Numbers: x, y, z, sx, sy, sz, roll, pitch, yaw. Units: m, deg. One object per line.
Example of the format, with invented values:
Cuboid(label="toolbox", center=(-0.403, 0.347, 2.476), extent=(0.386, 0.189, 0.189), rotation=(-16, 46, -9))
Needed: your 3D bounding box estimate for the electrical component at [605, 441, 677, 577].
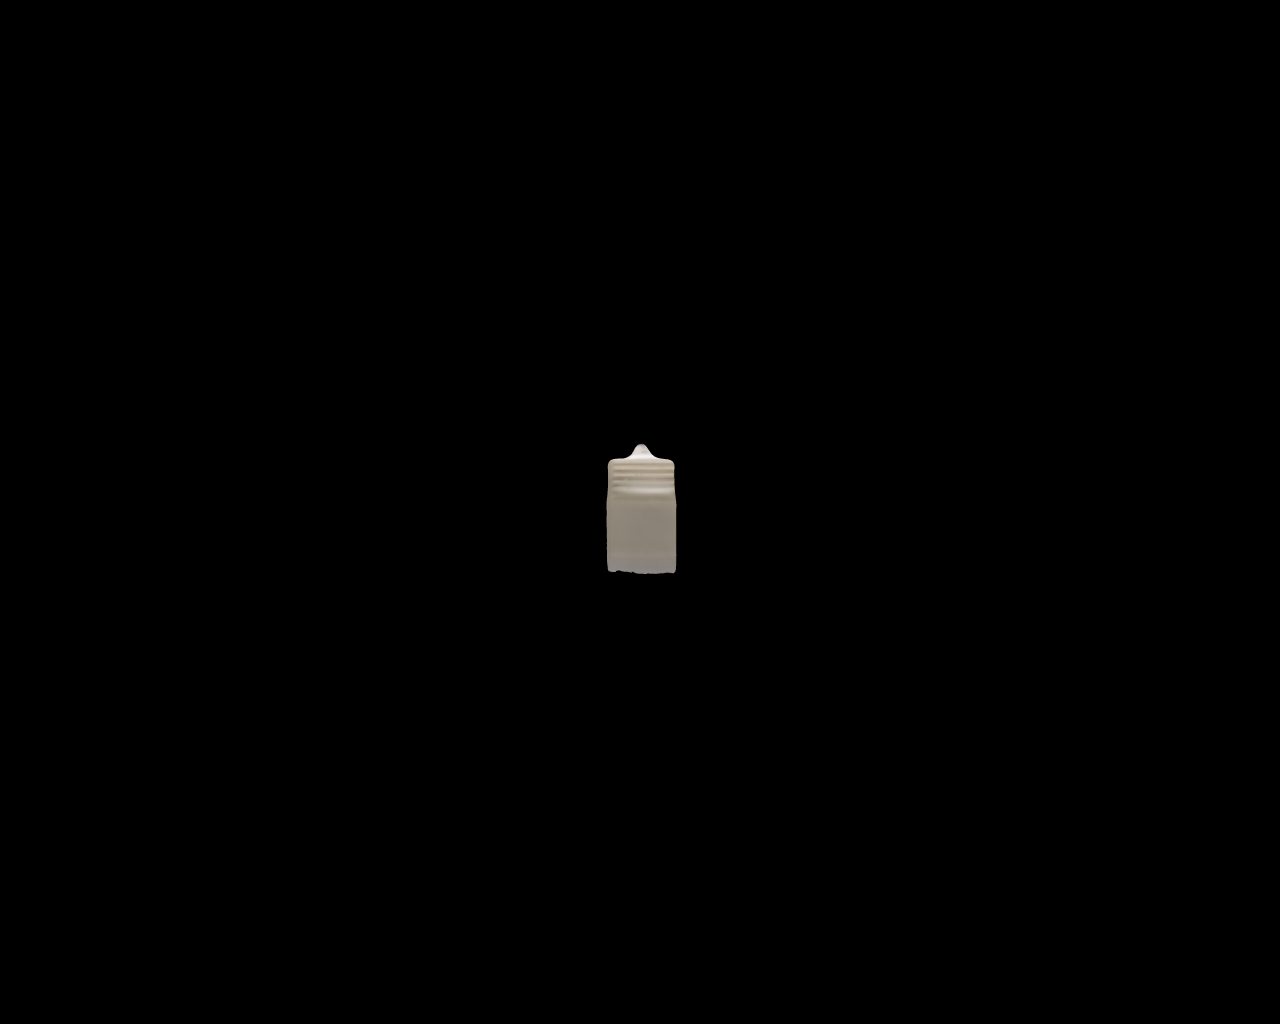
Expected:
Cuboid(label="electrical component", center=(0.001, -0.003, 0.650), extent=(0.043, 0.081, 0.043), rotation=(0, 0, 0))
